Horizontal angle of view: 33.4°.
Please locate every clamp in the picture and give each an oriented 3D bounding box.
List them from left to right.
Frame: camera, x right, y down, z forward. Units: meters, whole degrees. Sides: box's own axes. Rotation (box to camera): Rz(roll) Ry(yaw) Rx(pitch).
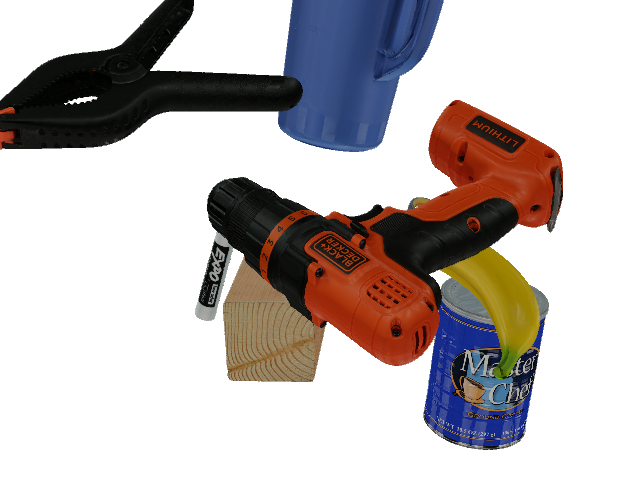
[{"bbox_3d":[-0.129,-0.108,0.756,0.209,0.036,0.165,-31,50,-30],"label":"clamp"}]

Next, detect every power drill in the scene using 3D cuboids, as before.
[{"bbox_3d":[0.045,-0.019,0.672,0.187,0.057,0.185,-33,51,-26],"label":"power drill"}]

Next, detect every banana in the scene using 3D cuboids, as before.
[{"bbox_3d":[0.113,0.026,0.834,0.069,0.037,0.198,-15,40,-24],"label":"banana"}]

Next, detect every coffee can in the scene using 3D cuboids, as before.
[{"bbox_3d":[0.159,0.116,1.038,0.103,0.140,0.103,4,22,-2],"label":"coffee can"}]

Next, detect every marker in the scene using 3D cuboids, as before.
[{"bbox_3d":[-0.088,0.017,0.934,0.020,0.121,0.020,14,28,-8],"label":"marker"}]

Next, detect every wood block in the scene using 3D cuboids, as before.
[{"bbox_3d":[-0.041,0.065,1.153,0.091,0.090,0.206,0,21,5],"label":"wood block"}]

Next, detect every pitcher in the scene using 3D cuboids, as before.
[{"bbox_3d":[0.037,-0.211,1.026,0.145,0.243,0.149,11,19,0],"label":"pitcher"}]

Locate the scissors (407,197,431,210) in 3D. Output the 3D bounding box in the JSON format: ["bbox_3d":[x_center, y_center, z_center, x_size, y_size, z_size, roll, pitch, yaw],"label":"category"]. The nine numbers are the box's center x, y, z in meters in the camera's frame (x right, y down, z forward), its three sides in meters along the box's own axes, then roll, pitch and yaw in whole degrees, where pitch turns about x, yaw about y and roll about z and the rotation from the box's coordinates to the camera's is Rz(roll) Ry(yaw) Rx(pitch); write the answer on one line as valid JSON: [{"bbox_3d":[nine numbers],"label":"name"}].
[{"bbox_3d":[0.108,-0.014,1.231,0.096,0.016,0.201,37,32,32],"label":"scissors"}]
